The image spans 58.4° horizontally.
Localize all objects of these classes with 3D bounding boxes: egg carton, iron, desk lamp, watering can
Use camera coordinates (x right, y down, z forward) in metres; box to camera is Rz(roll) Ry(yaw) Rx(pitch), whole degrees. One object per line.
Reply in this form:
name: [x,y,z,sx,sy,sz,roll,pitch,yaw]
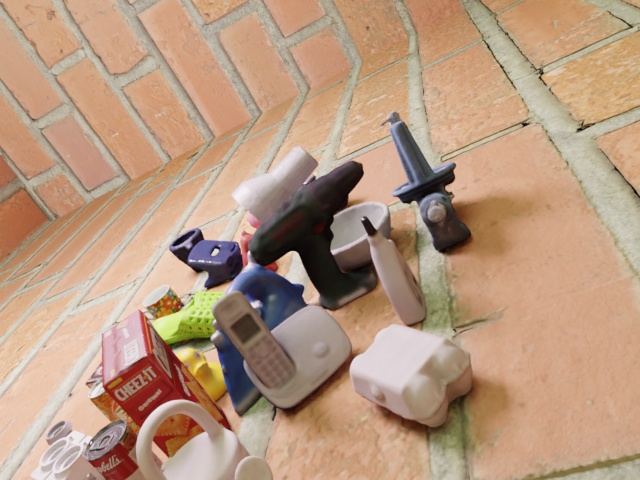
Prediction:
egg carton: [0.106,0.162,0.692,0.107,0.069,0.149,-43,26,-25]
iron: [-0.117,0.135,0.924,0.118,0.142,0.258,-18,26,27]
desk lamp: [-0.043,-0.067,1.153,0.203,0.214,0.117,-33,23,-6]
watering can: [-0.116,0.253,0.617,0.172,0.194,0.101,-22,25,21]

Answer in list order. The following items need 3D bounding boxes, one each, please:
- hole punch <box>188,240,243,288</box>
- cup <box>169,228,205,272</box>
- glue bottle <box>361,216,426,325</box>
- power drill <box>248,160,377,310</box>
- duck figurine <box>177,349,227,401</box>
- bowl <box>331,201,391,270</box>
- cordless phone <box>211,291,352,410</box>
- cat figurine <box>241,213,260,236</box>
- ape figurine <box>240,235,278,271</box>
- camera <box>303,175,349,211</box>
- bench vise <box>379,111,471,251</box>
hole punch: [-0.236,0.041,1.325,0.101,0.091,0.108,-21,25,22]
cup: [-0.311,0.034,1.427,0.092,0.095,0.117,-36,24,-12]
glue bottle: [0.101,0.036,0.820,0.037,0.173,0.078,-22,25,19]
power drill: [0.009,0.003,0.953,0.229,0.209,0.075,-29,23,6]
duck figurine: [-0.204,0.215,0.941,0.078,0.086,0.104,-44,27,-29]
bowl: [0.064,0.004,1.055,0.167,0.075,0.167,-26,24,12]
cordless phone: [-0.054,0.129,0.804,0.148,0.185,0.093,-39,24,-18]
cat figurine: [-0.142,-0.033,1.326,0.067,0.118,0.128,-13,29,36]
ape figurine: [-0.139,0.029,1.229,0.076,0.092,0.078,-18,26,27]
camera: [-0.014,-0.093,1.316,0.136,0.101,0.143,-6,33,45]
bench vise: [0.181,-0.108,0.955,0.121,0.220,0.207,-32,23,-3]
